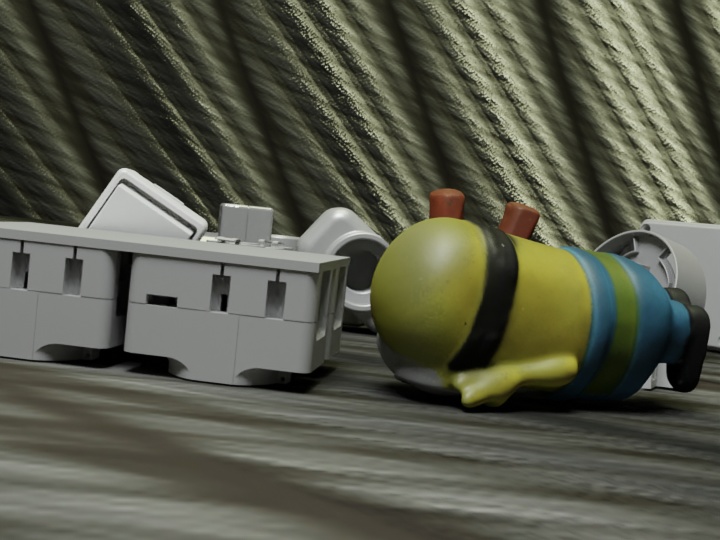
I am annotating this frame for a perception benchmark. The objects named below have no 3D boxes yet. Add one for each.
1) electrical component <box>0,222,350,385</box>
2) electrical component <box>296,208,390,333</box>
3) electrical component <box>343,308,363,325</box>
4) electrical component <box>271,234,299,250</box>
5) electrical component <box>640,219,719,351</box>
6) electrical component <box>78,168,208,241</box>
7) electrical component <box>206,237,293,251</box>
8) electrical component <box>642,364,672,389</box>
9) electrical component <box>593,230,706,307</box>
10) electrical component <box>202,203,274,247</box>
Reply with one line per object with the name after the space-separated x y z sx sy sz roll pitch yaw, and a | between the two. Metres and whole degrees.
-0.107 0.015 0.551 0.186 0.060 0.105 6 3 7 | electrical component
0.000 0.000 0.793 0.095 0.053 0.059 44 -1 -6 | electrical component
-0.011 0.002 0.862 0.047 0.076 0.066 7 3 14 | electrical component
-0.072 0.000 0.930 0.108 0.060 0.108 6 3 0 | electrical component
0.304 0.014 0.963 0.056 0.108 0.109 7 1 -45 | electrical component
-0.142 -0.006 0.641 0.062 0.096 0.061 35 -1 -9 | electrical component
-0.069 0.013 0.649 0.042 0.063 0.081 7 3 34 | electrical component
0.175 0.048 0.670 0.064 0.042 0.081 5 2 26 | electrical component
0.216 0.019 0.836 0.064 0.099 0.099 12 -1 -34 | electrical component
-0.108 -0.009 0.812 0.076 0.083 0.047 5 3 -10 | electrical component
